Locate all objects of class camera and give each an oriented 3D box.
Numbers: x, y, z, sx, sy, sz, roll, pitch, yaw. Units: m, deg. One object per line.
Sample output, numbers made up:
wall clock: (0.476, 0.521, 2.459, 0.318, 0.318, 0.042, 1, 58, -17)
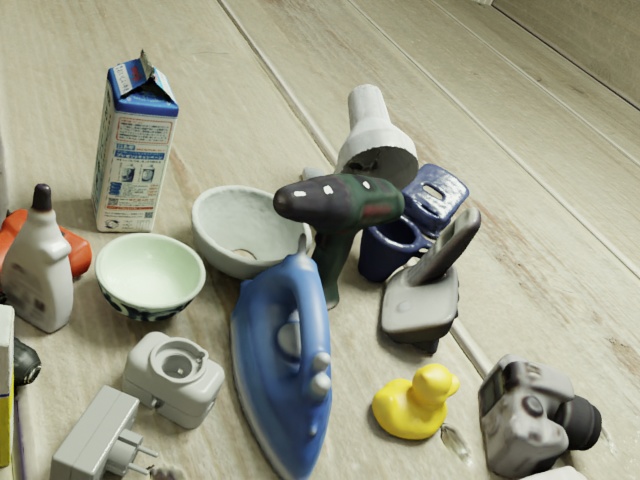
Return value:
camera: (0.281, 0.219, 0.707, 0.137, 0.101, 0.143, 21, 36, -5)

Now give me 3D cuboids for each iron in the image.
iron: (-0.022, 0.118, 0.624, 0.119, 0.141, 0.258, 8, 39, -21)

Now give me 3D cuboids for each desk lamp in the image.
desk lamp: (0.058, -0.126, 0.917, 0.118, 0.213, 0.203, 8, 39, -22)

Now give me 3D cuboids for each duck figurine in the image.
duck figurine: (0.118, 0.181, 0.673, 0.105, 0.086, 0.077, 1, 42, -29)

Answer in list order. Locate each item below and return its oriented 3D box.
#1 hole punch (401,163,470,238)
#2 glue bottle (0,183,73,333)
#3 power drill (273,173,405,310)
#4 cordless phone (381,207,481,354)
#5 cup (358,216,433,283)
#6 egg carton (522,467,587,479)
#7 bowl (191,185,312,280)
hole punch: (0.203, -0.074, 1.041, 0.108, 0.091, 0.101, 37, 37, 16)
glue bottle: (-0.282, 0.014, 0.577, 0.078, 0.173, 0.037, 31, 36, 9)
power drill: (0.007, 0.003, 0.729, 0.230, 0.208, 0.075, -19, 54, -44)
cordless phone: (0.159, 0.049, 0.779, 0.094, 0.185, 0.147, 21, 36, -4)
cup: (0.108, 0.021, 0.862, 0.118, 0.095, 0.091, 19, 36, -7)
egg carton: (0.244, 0.304, 0.604, 0.151, 0.069, 0.107, -1, 43, -31)
bowl: (-0.100, 0.002, 0.783, 0.168, 0.074, 0.167, 16, 37, -12)
